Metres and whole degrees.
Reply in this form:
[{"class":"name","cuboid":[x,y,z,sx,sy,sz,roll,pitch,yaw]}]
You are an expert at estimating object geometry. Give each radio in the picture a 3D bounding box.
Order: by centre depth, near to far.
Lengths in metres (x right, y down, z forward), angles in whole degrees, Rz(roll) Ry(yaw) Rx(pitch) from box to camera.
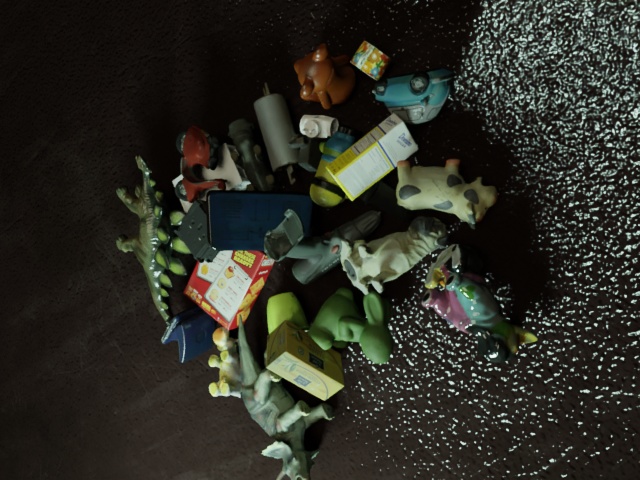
[{"class":"radio","cuboid":[-0.136,-0.043,1.194,0.230,0.073,0.131,1,97,-14]}]

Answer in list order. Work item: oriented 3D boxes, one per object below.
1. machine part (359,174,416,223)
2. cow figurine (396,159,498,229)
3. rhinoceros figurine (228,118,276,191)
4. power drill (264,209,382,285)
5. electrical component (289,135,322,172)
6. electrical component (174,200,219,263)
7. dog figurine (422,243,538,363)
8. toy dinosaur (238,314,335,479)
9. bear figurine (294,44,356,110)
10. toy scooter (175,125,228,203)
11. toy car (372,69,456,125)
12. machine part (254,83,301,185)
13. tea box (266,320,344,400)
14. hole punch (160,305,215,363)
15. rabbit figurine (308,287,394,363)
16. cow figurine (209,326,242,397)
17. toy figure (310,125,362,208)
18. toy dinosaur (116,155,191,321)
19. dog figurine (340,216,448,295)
[{"class":"machine part","cuboid":[0.142,-0.091,1.140,0.139,0.039,0.084,38,98,22]},{"class":"cow figurine","cuboid":[0.247,-0.090,1.054,0.195,0.085,0.127,3,81,13]},{"class":"rhinoceros figurine","cuboid":[-0.157,-0.193,1.256,0.073,0.112,0.190,-24,92,10]},{"class":"power drill","cuboid":[-0.002,-0.003,1.127,0.232,0.207,0.086,-44,61,23]},{"class":"electrical component","cuboid":[-0.027,-0.192,1.194,0.045,0.102,0.078,1,83,31]},{"class":"electrical component","cuboid":[-0.267,-0.029,1.265,0.115,0.058,0.134,46,110,20]},{"class":"dog figurine","cuboid":[0.310,0.128,1.030,0.219,0.191,0.108,38,130,-9]},{"class":"toy dinosaur","cuboid":[-0.112,0.380,1.248,0.192,0.131,0.405,-48,65,20]},{"class":"bear figurine","cuboid":[-0.007,-0.343,1.121,0.132,0.196,0.120,26,106,25]},{"class":"toy scooter","cuboid":[-0.273,-0.173,1.260,0.135,0.075,0.183,12,100,27]},{"class":"toy car","cuboid":[0.190,-0.283,1.077,0.162,0.109,0.102,0,109,36]},{"class":"machine part","cuboid":[-0.095,-0.243,1.235,0.079,0.079,0.243,-20,84,26]},{"class":"tea box","cuboid":[-0.031,0.260,1.160,0.068,0.169,0.098,-42,29,22]},{"class":"hole punch","cuboid":[-0.319,0.230,1.339,0.092,0.142,0.115,43,123,21]},{"class":"rabbit figurine","cuboid":[0.090,0.186,1.139,0.170,0.121,0.159,29,87,29]},{"class":"cow figurine","cuboid":[-0.217,0.299,1.316,0.068,0.098,0.167,-18,65,32]},{"class":"toy figure","cuboid":[0.031,-0.159,1.165,0.082,0.089,0.180,33,111,46]},{"class":"toy dinosaur","cuboid":[-0.423,0.014,1.374,0.199,0.105,0.470,19,120,34]},{"class":"dog figurine","cuboid":[0.151,0.019,1.109,0.172,0.190,0.121,16,128,62]}]
